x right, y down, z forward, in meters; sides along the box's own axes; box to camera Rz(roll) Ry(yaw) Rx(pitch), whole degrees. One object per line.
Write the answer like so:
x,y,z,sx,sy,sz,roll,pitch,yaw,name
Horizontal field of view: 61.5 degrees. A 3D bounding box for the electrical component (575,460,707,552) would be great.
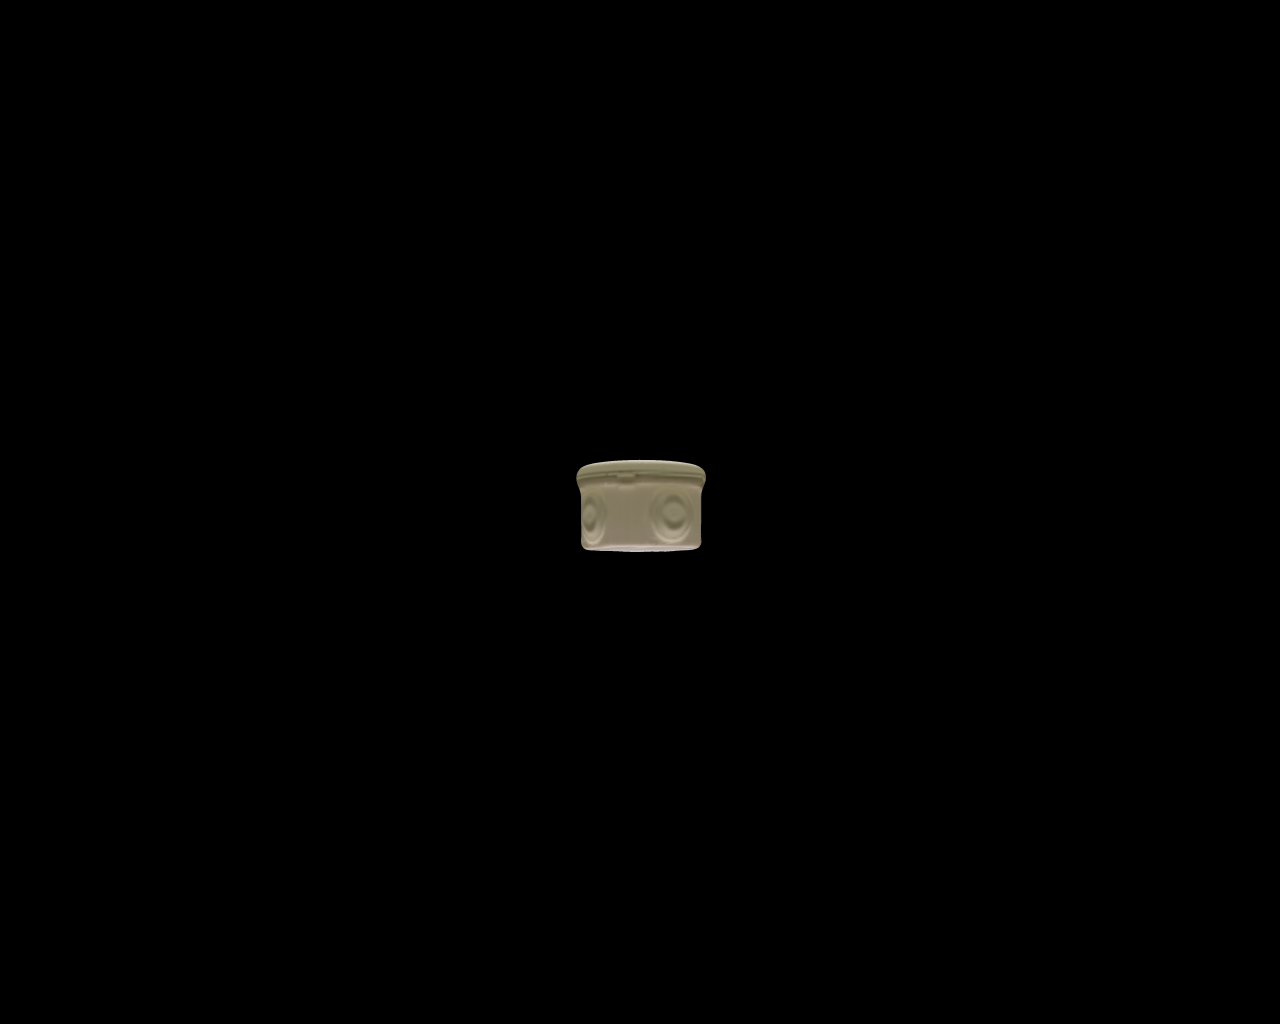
0.001,-0.003,0.650,0.080,0.051,0.080,0,-4,0,electrical component
